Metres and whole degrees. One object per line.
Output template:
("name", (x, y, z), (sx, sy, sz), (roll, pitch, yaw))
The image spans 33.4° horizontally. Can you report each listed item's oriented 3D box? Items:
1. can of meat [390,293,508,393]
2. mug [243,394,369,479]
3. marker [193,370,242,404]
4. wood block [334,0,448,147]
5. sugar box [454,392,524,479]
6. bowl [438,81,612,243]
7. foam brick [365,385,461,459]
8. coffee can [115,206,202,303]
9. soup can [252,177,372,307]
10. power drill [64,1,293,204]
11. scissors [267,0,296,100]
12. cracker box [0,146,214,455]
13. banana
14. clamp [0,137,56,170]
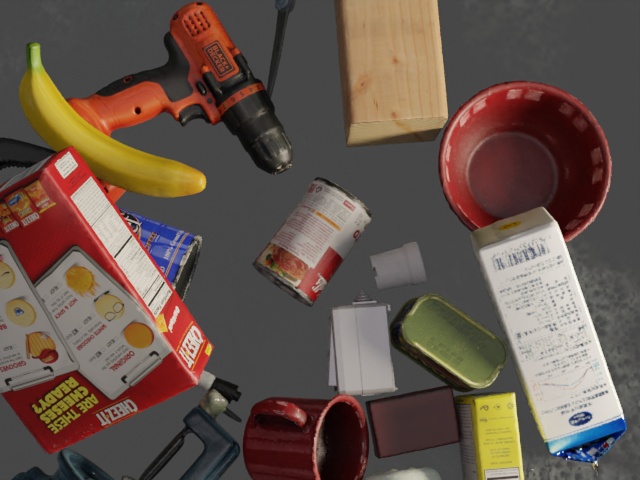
("can of meat", (0.116, 0.093, 0.970), (0.102, 0.084, 0.057), (35, 82, 3))
("mug", (-0.019, 0.174, 0.932), (0.082, 0.117, 0.093), (-2, 55, 32))
("marker", (-0.129, 0.120, 0.991), (0.121, 0.020, 0.020), (25, 82, 2))
("wood block", (0.062, -0.201, 1.008), (0.090, 0.091, 0.206), (-4, 82, -3))
("sugar box", (0.155, 0.225, 0.948), (0.048, 0.093, 0.176), (-7, 83, -3))
("bowl", (0.188, -0.066, 1.009), (0.162, 0.055, 0.162), (0, 82, -2))
("foam brick", (0.084, 0.165, 0.974), (0.078, 0.053, 0.051), (-11, 82, -2))
("coffee can", (-0.190, 0.021, 0.961), (0.140, 0.103, 0.103), (20, 82, 1))
("soup can", (-0.006, 0.001, 0.988), (0.068, 0.068, 0.102), (35, 81, 3))
("power drill", (-0.139, -0.109, 1.007), (0.187, 0.057, 0.184), (-30, 83, -8))
("scissors", (-0.043, -0.245, 1.042), (0.096, 0.016, 0.202), (35, 110, 43))
("cracker box", (-0.215, 0.051, 0.883), (0.164, 0.072, 0.213), (-27, 107, 20))
("banana", (-0.194, -0.087, 0.942), (0.198, 0.070, 0.037), (37, 39, -4))
("clamp", (-0.333, -0.048, 1.000), (0.210, 0.036, 0.164), (-25, 86, -2))
